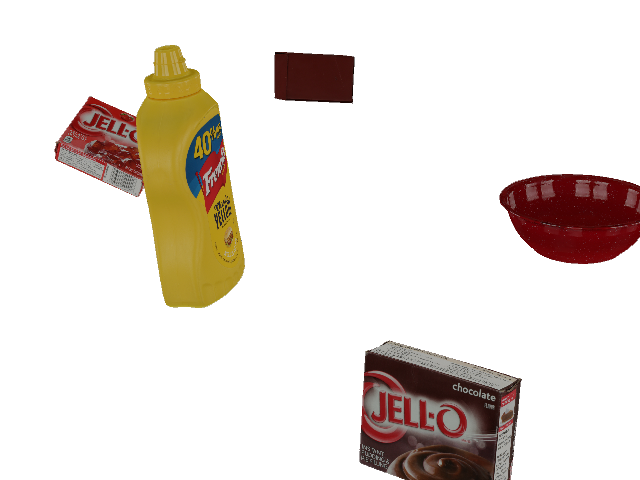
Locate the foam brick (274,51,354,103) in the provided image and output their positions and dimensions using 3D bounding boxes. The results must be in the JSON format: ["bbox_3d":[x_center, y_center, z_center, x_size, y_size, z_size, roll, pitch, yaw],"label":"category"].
[{"bbox_3d":[-0.007,-0.177,1.161,0.078,0.051,0.053,0,11,-17],"label":"foam brick"}]

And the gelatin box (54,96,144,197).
[{"bbox_3d":[-0.197,-0.091,1.014,0.089,0.073,0.030,25,-44,-2],"label":"gelatin box"}]

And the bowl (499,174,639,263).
[{"bbox_3d":[0.265,-0.019,1.102,0.162,0.055,0.162,-2,23,0],"label":"bowl"}]

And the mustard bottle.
[{"bbox_3d":[-0.101,-0.052,0.809,0.058,0.191,0.096,1,24,18],"label":"mustard bottle"}]

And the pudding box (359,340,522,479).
[{"bbox_3d":[0.084,0.129,0.766,0.114,0.090,0.039,12,19,32],"label":"pudding box"}]
